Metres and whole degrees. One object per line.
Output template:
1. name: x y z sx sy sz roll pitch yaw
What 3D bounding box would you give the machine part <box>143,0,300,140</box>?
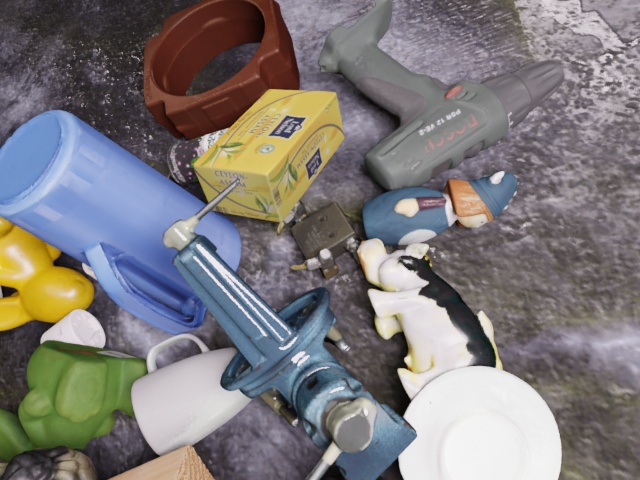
1. machine part: -0.136 -0.239 0.742 0.201 0.087 0.201 -19 59 12

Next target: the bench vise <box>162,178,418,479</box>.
1. bench vise: -0.039 0.080 0.425 0.129 0.224 0.240 -40 97 3

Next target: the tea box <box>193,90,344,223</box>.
1. tea box: -0.051 -0.102 0.612 0.098 0.068 0.170 9 44 25

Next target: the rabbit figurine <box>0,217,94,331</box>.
1. rabbit figurine: -0.361 0.042 0.658 0.173 0.122 0.162 39 99 3

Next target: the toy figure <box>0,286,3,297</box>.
1. toy figure: -0.456 0.108 0.682 0.082 0.089 0.180 -17 56 4

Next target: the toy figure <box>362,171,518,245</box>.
1. toy figure: 0.121 -0.031 0.541 0.155 0.057 0.064 -11 16 14

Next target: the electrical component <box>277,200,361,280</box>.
1. electrical component: -0.001 -0.003 0.584 0.078 0.045 0.102 -28 56 8

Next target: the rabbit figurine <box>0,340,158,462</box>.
1. rabbit figurine: -0.271 0.195 0.547 0.159 0.121 0.170 8 81 18

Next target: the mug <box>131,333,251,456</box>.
1. mug: -0.123 0.144 0.539 0.107 0.080 0.110 -24 58 -4

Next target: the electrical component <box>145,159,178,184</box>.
1. electrical component: -0.224 -0.084 0.732 0.063 0.021 0.094 19 72 30

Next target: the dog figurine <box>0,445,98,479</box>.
1. dog figurine: -0.280 0.220 0.472 0.191 0.121 0.172 -14 18 -10

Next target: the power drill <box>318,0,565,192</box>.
1. power drill: 0.116 -0.174 0.590 0.232 0.086 0.207 -40 82 -4

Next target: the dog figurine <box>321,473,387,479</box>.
1. dog figurine: 0.039 0.279 0.384 0.219 0.108 0.191 16 73 33

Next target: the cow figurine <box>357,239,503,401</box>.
1. cow figurine: 0.096 0.060 0.497 0.098 0.068 0.167 -21 61 4
